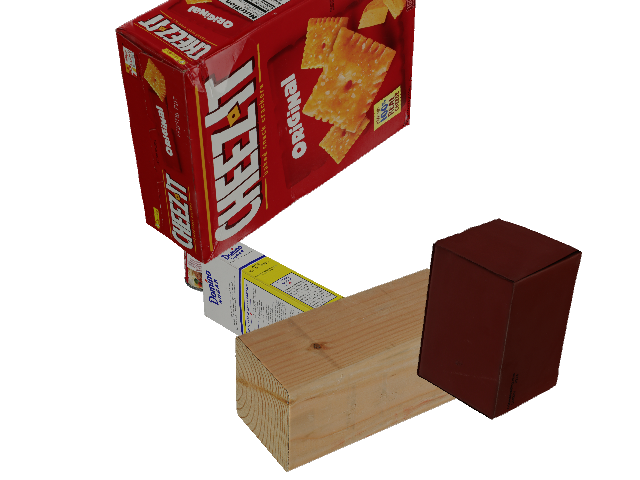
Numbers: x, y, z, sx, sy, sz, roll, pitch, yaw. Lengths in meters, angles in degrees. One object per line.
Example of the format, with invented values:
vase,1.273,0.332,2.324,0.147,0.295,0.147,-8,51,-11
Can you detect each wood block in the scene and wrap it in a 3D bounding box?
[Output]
wood block,0.036,0.108,0.940,0.205,0.090,0.091,-17,37,-28

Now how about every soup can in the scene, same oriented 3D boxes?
soup can,-0.134,0.002,1.296,0.068,0.102,0.068,0,26,0

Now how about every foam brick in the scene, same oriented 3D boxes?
foam brick,0.086,0.037,0.520,0.052,0.078,0.051,-18,34,-38

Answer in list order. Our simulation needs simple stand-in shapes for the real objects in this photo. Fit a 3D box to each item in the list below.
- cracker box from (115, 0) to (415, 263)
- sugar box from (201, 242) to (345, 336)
cracker box,-0.026,-0.107,0.726,0.072,0.164,0.213,33,54,30
sugar box,-0.051,0.069,1.113,0.048,0.093,0.176,-27,41,-36
